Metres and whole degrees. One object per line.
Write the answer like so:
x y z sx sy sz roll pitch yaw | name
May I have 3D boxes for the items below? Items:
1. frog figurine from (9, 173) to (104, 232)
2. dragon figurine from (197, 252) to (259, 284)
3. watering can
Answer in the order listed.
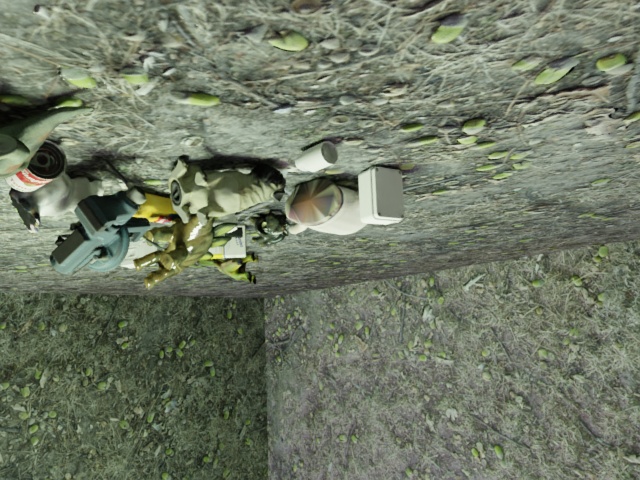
-0.507 -0.093 1.005 0.162 0.123 0.135 -41 -6 -36 | frog figurine
-0.367 0.095 1.952 0.243 0.123 0.406 4 -12 7 | dragon figurine
0.004 -0.061 1.218 0.345 0.105 0.223 -12 -16 36 | watering can
